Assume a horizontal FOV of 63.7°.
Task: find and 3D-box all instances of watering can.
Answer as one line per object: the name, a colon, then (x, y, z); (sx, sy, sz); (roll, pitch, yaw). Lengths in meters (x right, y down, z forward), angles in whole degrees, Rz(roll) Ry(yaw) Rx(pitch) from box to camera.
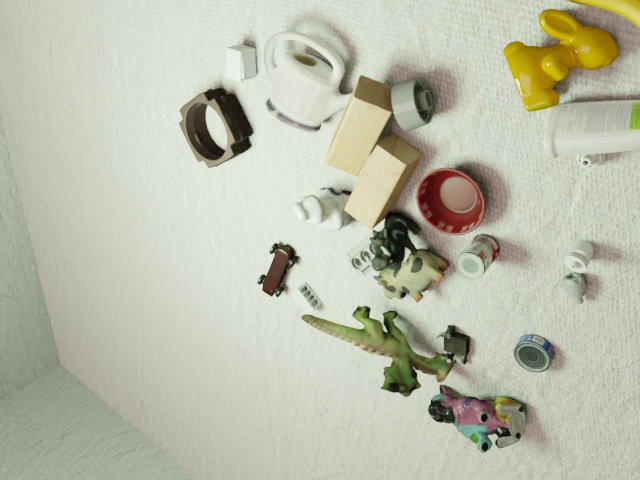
watering can: (0.001, -0.352, 1.237); (0.349, 0.106, 0.219); (34, 132, 8)

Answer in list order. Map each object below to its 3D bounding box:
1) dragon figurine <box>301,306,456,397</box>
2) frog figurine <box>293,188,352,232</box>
dragon figurine: (0.161, 0.291, 1.310); (0.247, 0.409, 0.120); (-121, 46, -56)
frog figurine: (0.004, -0.067, 1.338); (0.138, 0.162, 0.120); (31, 131, 22)
